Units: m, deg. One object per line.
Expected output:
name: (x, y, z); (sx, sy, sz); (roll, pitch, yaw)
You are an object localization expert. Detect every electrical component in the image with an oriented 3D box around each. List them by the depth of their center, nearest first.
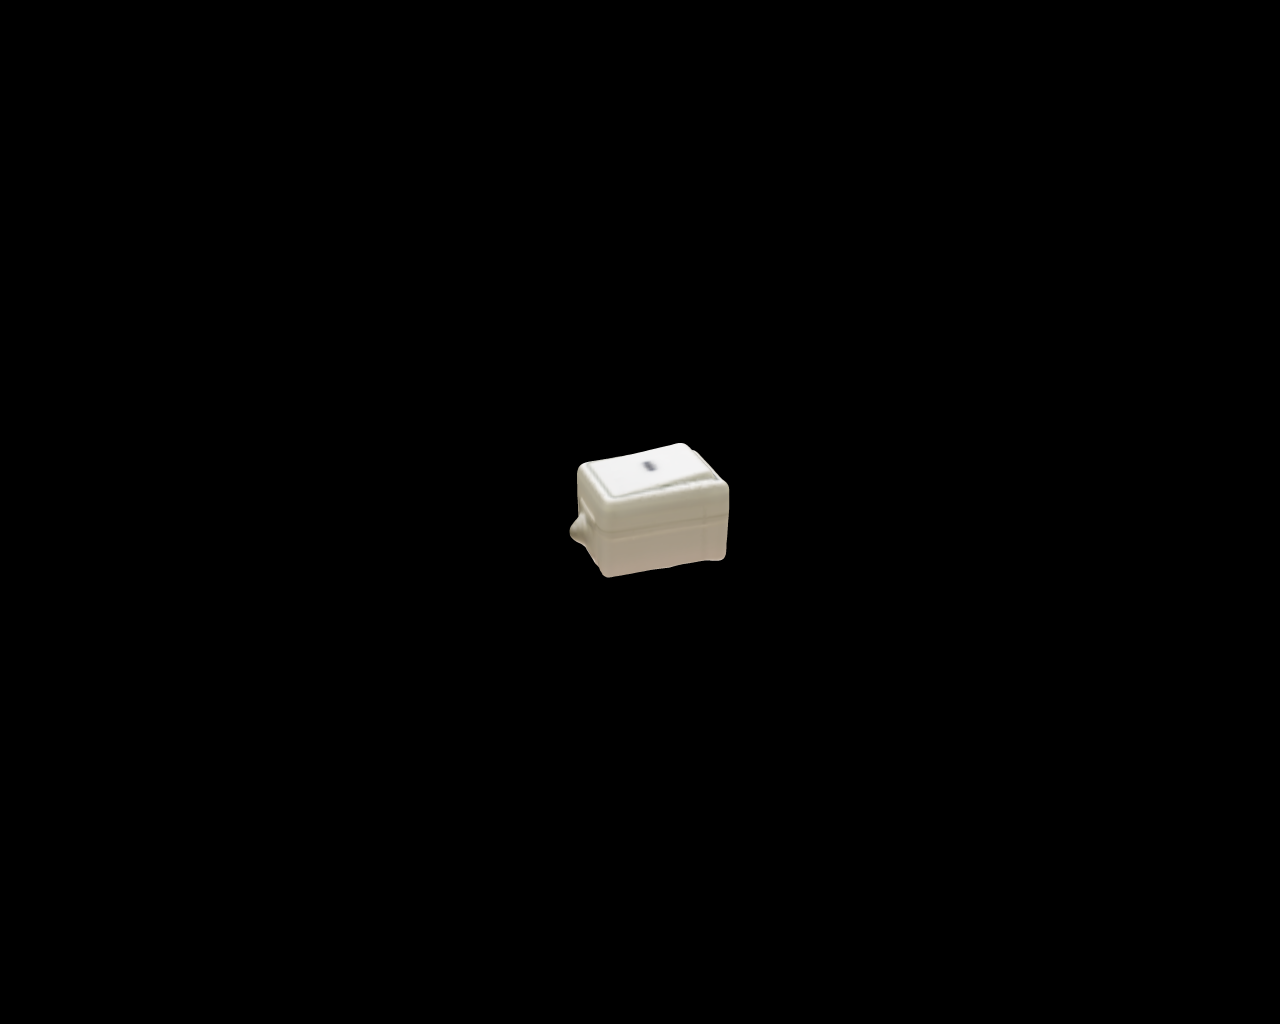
electrical component: (0.001, -0.003, 0.650); (0.096, 0.061, 0.062); (-8, 28, -16)
